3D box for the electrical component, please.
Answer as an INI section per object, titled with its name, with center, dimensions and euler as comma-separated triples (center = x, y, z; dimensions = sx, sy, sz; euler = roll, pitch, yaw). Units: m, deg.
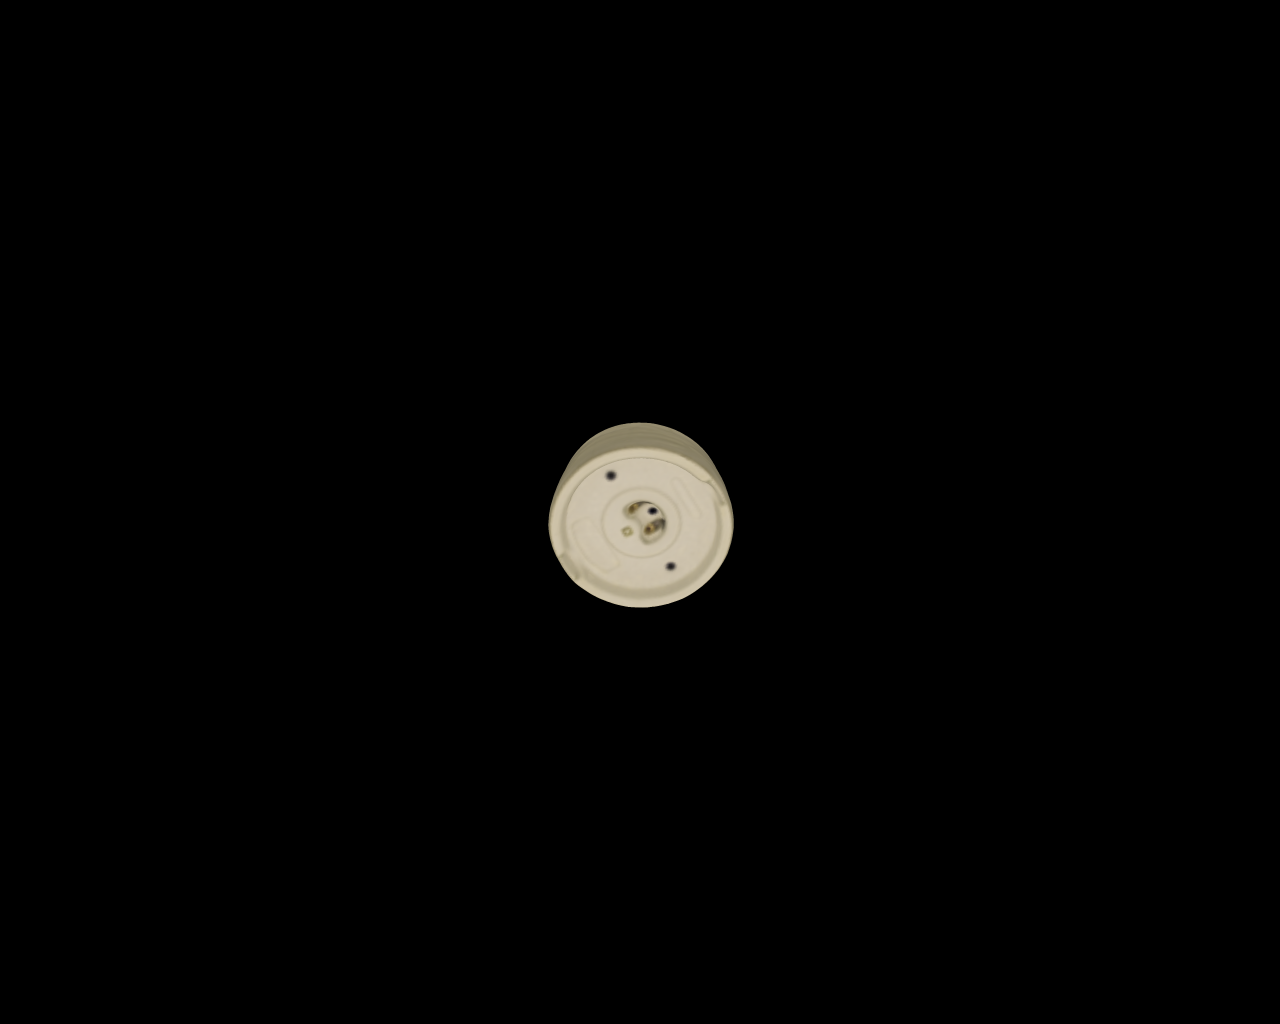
[electrical component]
center = 0.001, -0.003, 0.650
dimensions = 0.108, 0.108, 0.060
euler = 0, 27, 0
